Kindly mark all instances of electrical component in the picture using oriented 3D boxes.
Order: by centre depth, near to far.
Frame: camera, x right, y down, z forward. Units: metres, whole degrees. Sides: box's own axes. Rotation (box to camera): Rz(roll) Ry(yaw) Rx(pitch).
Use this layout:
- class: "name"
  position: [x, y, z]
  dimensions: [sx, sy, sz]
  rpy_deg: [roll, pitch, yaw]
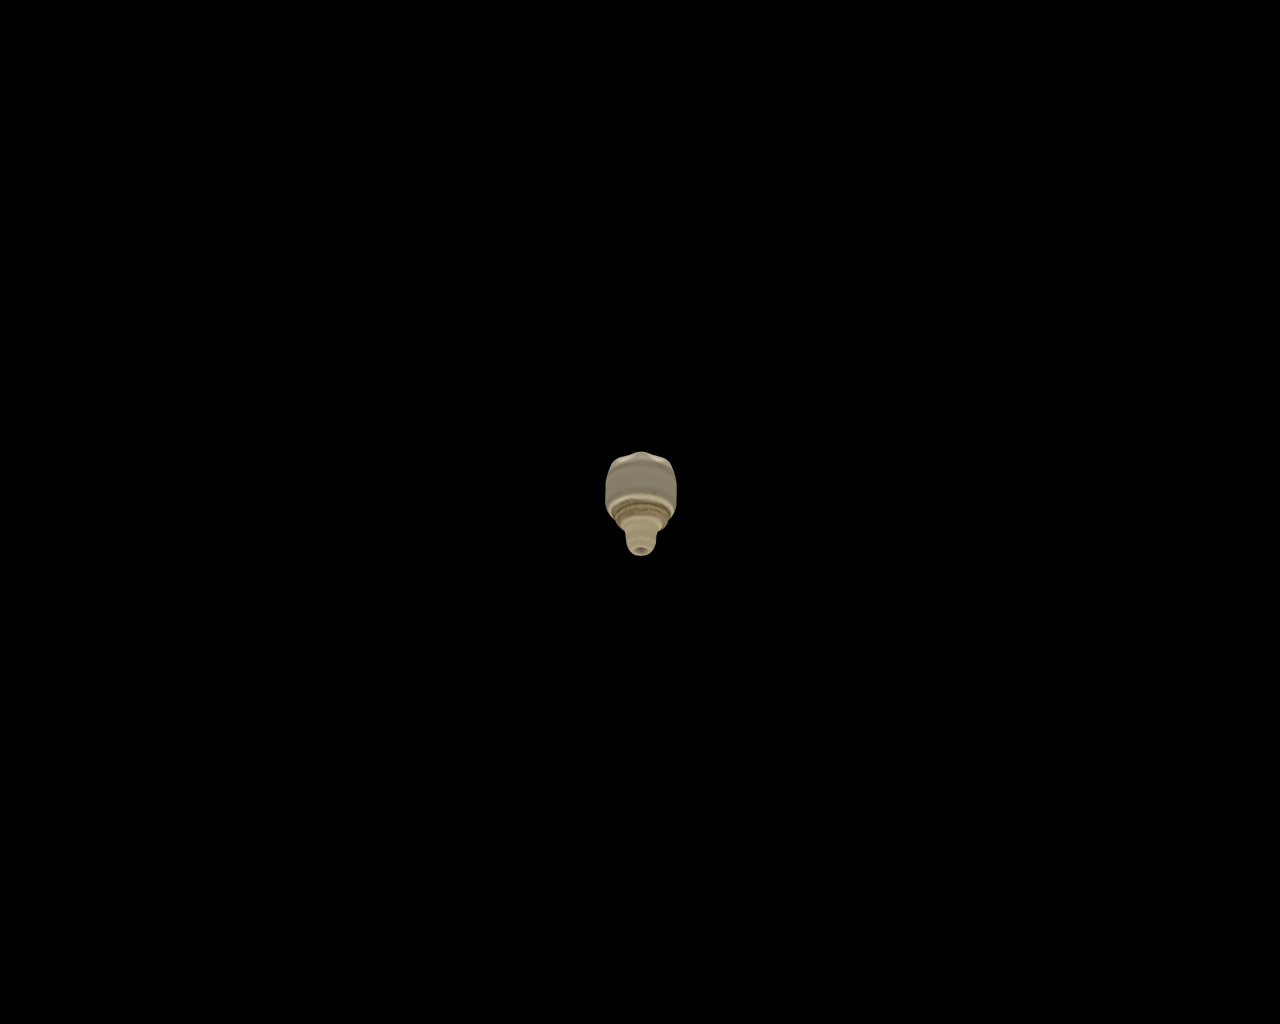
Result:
- class: "electrical component"
  position: [0.001, -0.003, 0.650]
  dimensions: [0.043, 0.062, 0.043]
  rpy_deg: [0, -31, 0]
